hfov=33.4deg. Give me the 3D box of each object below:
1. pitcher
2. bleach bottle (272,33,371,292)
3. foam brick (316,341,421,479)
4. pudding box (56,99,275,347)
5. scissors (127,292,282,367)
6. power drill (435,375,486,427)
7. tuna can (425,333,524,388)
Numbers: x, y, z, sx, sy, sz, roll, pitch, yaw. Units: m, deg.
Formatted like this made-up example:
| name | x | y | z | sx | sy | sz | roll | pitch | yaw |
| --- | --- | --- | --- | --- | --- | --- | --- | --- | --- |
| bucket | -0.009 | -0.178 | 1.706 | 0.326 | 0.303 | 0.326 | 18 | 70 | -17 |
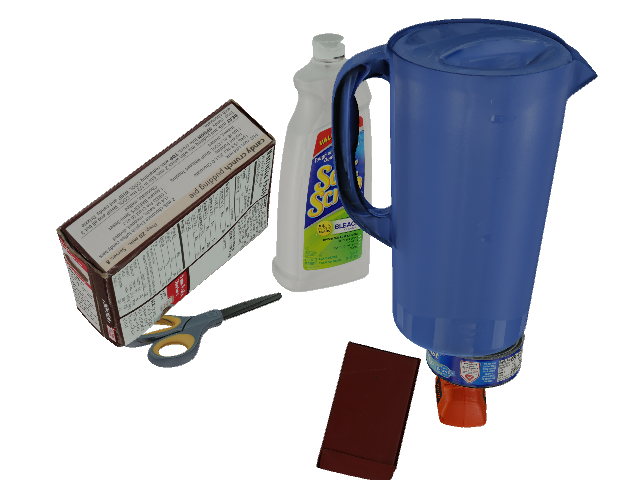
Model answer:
| name | x | y | z | sx | sy | sz | roll | pitch | yaw |
| --- | --- | --- | --- | --- | --- | --- | --- | --- | --- |
| pitcher | 0.102 | -0.038 | 0.808 | 0.144 | 0.243 | 0.149 | -24 | 36 | -38 |
| bleach bottle | 0.001 | -0.077 | 1.054 | 0.102 | 0.251 | 0.068 | -11 | 28 | -19 |
| foam brick | 0.032 | 0.116 | 0.717 | 0.051 | 0.078 | 0.053 | 14 | -24 | 3 |
| pudding box | -0.075 | -0.007 | 0.540 | 0.113 | 0.039 | 0.090 | -42 | -17 | -23 |
| scissors | -0.115 | 0.095 | 1.145 | 0.201 | 0.016 | 0.096 | -8 | 31 | -25 |
| power drill | 0.160 | 0.106 | 1.159 | 0.057 | 0.188 | 0.184 | 4 | 25 | 4 |
| tuna can | 0.136 | 0.095 | 0.946 | 0.086 | 0.034 | 0.086 | 0 | 26 | 0 |
